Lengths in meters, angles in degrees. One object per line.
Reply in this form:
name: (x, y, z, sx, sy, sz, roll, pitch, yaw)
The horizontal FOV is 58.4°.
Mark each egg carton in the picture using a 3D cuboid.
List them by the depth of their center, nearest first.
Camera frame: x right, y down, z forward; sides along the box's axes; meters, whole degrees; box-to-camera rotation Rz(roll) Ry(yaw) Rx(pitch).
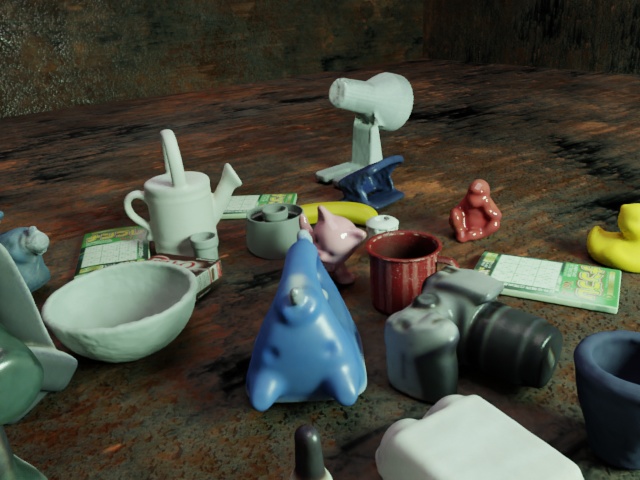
egg carton: (0.113, 0.176, 0.411, 0.107, 0.069, 0.149, -17, 27, -28)

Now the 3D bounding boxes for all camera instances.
camera: (0.154, 0.092, 0.562, 0.136, 0.101, 0.143, 18, 31, 40)

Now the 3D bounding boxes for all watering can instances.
watering can: (-0.213, -0.077, 0.892, 0.173, 0.194, 0.100, -21, 29, -35)

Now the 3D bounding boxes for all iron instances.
iron: (-0.017, 0.061, 0.607, 0.118, 0.141, 0.258, -3, 23, 1)

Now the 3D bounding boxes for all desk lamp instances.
desk lamp: (0.093, -0.236, 1.194, 0.204, 0.214, 0.117, -22, 29, -36)

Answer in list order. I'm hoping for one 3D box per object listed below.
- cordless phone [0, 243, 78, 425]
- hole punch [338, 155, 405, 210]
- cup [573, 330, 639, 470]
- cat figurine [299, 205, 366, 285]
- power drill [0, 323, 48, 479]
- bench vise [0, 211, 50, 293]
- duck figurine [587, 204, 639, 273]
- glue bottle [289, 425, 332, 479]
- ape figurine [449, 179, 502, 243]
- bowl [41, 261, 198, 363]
cordless phone: (-0.334, 0.075, 0.565, 0.147, 0.185, 0.094, 3, 24, 15)
hole punch: (0.093, -0.113, 1.063, 0.100, 0.091, 0.109, 16, 30, 38)
cup: (0.259, 0.136, 0.452, 0.117, 0.095, 0.092, 13, 29, 34)
cat figurine: (0.007, 0.003, 0.771, 0.067, 0.118, 0.127, -17, 27, -28)
power drill: (-0.289, 0.115, 0.435, 0.228, 0.208, 0.076, 10, 27, 29)
bench vise: (-0.466, -0.030, 0.786, 0.207, 0.220, 0.121, -3, 23, 0)
duck figurine: (0.421, -0.009, 0.778, 0.104, 0.086, 0.078, 17, 31, 39)
glue bottle: (-0.001, 0.171, 0.308, 0.037, 0.173, 0.078, -11, 24, -16)
ape figurine: (0.243, -0.049, 0.891, 0.077, 0.092, 0.076, 9, 26, 27)
bowl: (-0.219, 0.090, 0.655, 0.167, 0.075, 0.167, -3, 23, 2)
